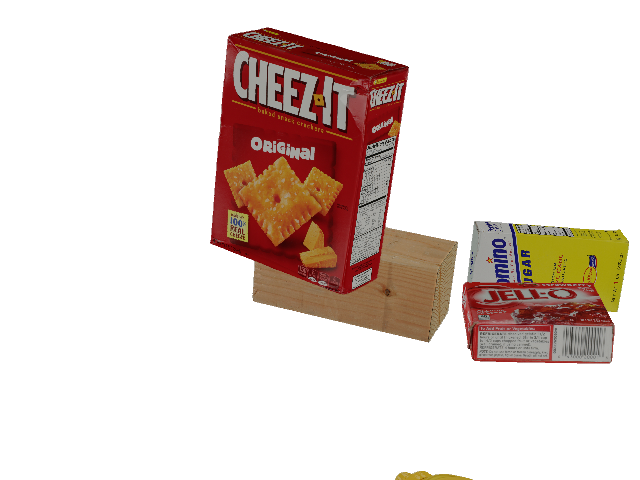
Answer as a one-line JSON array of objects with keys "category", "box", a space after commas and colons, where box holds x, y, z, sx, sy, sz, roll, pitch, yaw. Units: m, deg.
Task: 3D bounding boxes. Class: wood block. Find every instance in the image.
[{"category": "wood block", "box": [0.037, 0.035, 1.187, 0.206, 0.091, 0.090, 12, 24, 17]}]

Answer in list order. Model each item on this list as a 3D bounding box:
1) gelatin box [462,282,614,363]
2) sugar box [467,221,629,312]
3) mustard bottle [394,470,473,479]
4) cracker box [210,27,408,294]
[{"category": "gelatin box", "box": [0.138, 0.051, 0.689, 0.089, 0.030, 0.073, 1, 18, 4]}, {"category": "sugar box", "box": [0.265, 0.031, 1.257, 0.176, 0.093, 0.048, 2, 20, -1]}, {"category": "mustard bottle", "box": [0.126, 0.248, 0.905, 0.096, 0.058, 0.192, -18, 27, -28]}, {"category": "cracker box", "box": [-0.017, -0.075, 1.003, 0.164, 0.214, 0.071, 21, 28, 29]}]
